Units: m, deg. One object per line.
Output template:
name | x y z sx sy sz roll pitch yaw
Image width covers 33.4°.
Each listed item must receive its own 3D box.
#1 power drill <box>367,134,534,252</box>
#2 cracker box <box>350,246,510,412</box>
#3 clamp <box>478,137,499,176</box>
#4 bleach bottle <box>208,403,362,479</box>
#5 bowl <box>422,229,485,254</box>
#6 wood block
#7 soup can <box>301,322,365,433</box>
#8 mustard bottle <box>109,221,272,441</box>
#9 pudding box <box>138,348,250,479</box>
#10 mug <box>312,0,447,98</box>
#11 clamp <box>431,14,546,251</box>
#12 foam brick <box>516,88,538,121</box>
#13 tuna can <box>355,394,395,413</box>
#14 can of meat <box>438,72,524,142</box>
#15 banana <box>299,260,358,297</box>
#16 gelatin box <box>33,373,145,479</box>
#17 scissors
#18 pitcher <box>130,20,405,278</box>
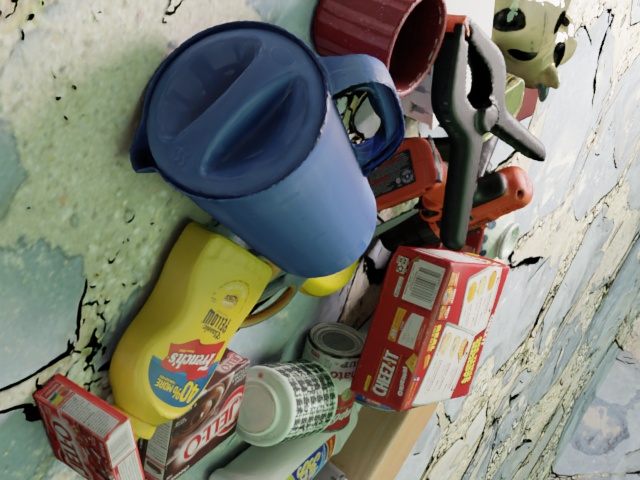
power drill | 0.102 -0.041 1.093 0.185 0.057 0.187 -25 158 31
cracker box | 0.125 0.093 1.175 0.213 0.072 0.164 5 104 -64
clamp | 0.183 -0.076 1.270 0.171 0.039 0.120 -52 155 -56
bleach bottle | -0.027 0.234 1.183 0.250 0.068 0.103 -37 147 -47
bowl | 0.137 0.026 1.295 0.161 0.055 0.162 -44 149 -35
wood block | 0.085 0.209 1.337 0.206 0.090 0.090 -58 154 -9
soup can | 0.010 0.149 1.160 0.068 0.069 0.102 -27 137 -52
mustard bottle | -0.117 0.086 0.863 0.191 0.058 0.096 -60 147 -5
pudding box | -0.115 0.159 0.964 0.113 0.039 0.090 -30 140 -49
mug | 0.053 -0.186 0.891 0.117 0.082 0.093 -60 155 -5
clamp | 0.150 -0.116 0.985 0.164 0.036 0.210 -37 127 -36
foam brick | 0.221 -0.171 1.263 0.078 0.053 0.051 -30 139 -51
tuna can | 0.057 0.167 1.246 0.086 0.086 0.034 6 107 -64
can of meat | 0.156 -0.150 1.122 0.101 0.084 0.057 -36 144 -44
banana | -0.008 0.020 1.040 0.197 0.037 0.069 16 82 -66
gelatin box | -0.173 0.151 0.805 0.030 0.073 0.089 -45 150 -34
scissors | -0.007 0.008 0.959 0.202 0.016 0.096 -37 140 2
pitcher | -0.021 -0.056 0.816 0.145 0.149 0.242 -64 159 -10
